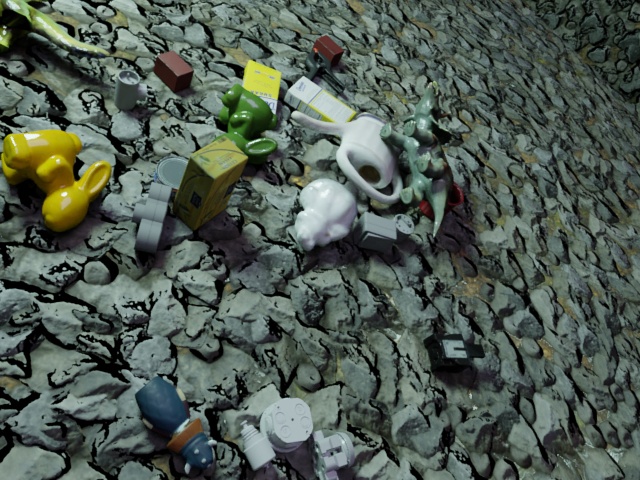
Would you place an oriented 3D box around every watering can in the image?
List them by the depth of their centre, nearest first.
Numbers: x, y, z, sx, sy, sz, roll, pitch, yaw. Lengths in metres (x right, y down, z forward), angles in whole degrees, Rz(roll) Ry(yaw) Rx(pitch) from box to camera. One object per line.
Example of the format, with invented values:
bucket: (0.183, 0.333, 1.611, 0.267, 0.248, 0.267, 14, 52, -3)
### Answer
watering can: (0.093, -0.240, 1.275, 0.345, 0.102, 0.229, 42, 46, -16)

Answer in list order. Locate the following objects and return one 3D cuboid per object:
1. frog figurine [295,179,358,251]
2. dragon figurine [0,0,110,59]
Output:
frog figurine: (0.003, -0.055, 1.102, 0.137, 0.121, 0.162, 59, 36, -6)
dragon figurine: (-0.651, -0.496, 1.093, 0.409, 0.119, 0.249, 11, 44, -23)
